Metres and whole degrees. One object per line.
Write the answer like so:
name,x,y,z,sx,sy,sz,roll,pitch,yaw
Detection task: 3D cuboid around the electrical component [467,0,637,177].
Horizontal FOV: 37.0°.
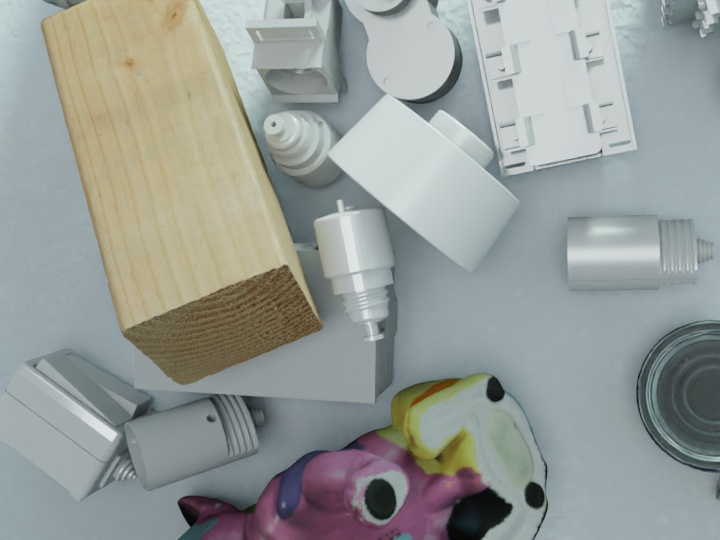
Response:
electrical component,0.106,-0.120,0.610,0.079,0.063,0.121,-11,92,13

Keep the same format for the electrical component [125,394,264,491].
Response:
electrical component,-0.097,0.101,0.656,0.081,0.043,0.043,-16,91,-23

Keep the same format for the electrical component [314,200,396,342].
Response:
electrical component,0.000,0.000,0.590,0.040,0.040,0.078,-11,91,13

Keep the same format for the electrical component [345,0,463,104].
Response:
electrical component,0.015,-0.165,0.621,0.052,0.074,0.138,-20,90,14

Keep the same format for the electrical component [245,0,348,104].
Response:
electrical component,-0.035,-0.137,0.639,0.042,0.081,0.063,2,73,12

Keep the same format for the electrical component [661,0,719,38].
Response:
electrical component,0.183,-0.162,0.559,0.063,0.121,0.078,-16,91,16

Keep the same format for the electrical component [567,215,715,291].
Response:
electrical component,0.161,-0.010,0.617,0.081,0.043,0.043,-1,94,13

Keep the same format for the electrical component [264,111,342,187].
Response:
electrical component,-0.036,-0.076,0.642,0.040,0.078,0.040,-3,80,18

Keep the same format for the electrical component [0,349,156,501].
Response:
electrical component,-0.178,0.098,0.693,0.096,0.062,0.061,34,101,8

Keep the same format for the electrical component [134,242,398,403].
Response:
electrical component,-0.057,0.028,0.660,0.150,0.062,0.089,2,95,13

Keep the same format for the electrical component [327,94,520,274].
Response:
electrical component,0.042,-0.055,0.610,0.108,0.108,0.060,40,96,7

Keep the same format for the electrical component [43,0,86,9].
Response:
electrical component,-0.154,-0.212,0.654,0.057,0.078,0.113,2,95,10
